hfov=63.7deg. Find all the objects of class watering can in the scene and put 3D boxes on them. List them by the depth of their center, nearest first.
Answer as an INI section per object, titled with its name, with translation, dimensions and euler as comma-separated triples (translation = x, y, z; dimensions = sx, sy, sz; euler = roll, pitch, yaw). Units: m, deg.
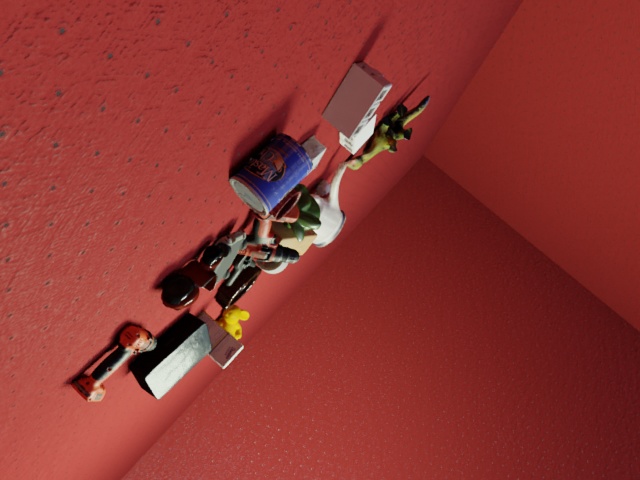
[watering can]
translation = 0.010, -0.096, 1.697
dimensions = 0.345, 0.106, 0.222
euler = -44, 143, 14

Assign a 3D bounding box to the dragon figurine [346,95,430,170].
[dragon figurine]
translation = 0.238, -0.383, 1.902
dimensions = 0.417, 0.122, 0.240
euler = -42, -172, -32
